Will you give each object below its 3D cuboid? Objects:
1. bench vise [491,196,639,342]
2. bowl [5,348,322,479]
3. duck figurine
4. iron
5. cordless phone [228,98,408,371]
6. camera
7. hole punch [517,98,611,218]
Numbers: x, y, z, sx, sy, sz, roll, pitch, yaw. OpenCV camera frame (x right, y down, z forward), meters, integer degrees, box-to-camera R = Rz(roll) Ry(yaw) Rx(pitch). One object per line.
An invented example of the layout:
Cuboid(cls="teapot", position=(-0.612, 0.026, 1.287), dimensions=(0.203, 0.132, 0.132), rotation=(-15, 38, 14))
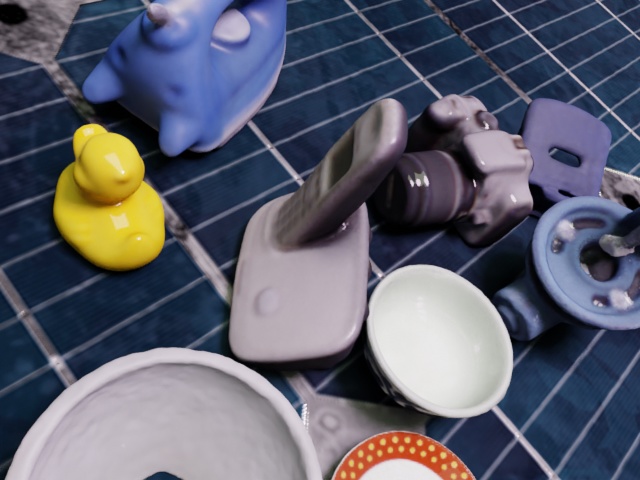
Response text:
Cuboid(cls="bench vise", position=(0.266, -0.011, 0.493), dimensions=(0.121, 0.219, 0.208), rotation=(44, 53, 8))
Cuboid(cls="bowl", position=(-0.087, 0.152, 0.328), dimensions=(0.168, 0.074, 0.167), rotation=(11, 56, -17))
Cuboid(cls="duck figurine", position=(-0.150, -0.035, 0.413), dimensions=(0.078, 0.086, 0.104), rotation=(-22, 70, -33))
Cuboid(cls="iron", position=(-0.084, -0.194, 0.508), dimensions=(0.118, 0.141, 0.259), rotation=(34, 52, 1))
Cuboid(cls="cordless phone", position=(0.004, 0.001, 0.394), dimensions=(0.094, 0.185, 0.147), rotation=(12, 55, -16))
Cuboid(cls="camera", position=(0.119, -0.070, 0.543), dimensions=(0.137, 0.100, 0.143), rotation=(-9, 63, -28))
Cuboid(cls="hole punch", position=(0.253, -0.082, 0.614), dimensions=(0.109, 0.091, 0.101), rotation=(18, 54, -12))
